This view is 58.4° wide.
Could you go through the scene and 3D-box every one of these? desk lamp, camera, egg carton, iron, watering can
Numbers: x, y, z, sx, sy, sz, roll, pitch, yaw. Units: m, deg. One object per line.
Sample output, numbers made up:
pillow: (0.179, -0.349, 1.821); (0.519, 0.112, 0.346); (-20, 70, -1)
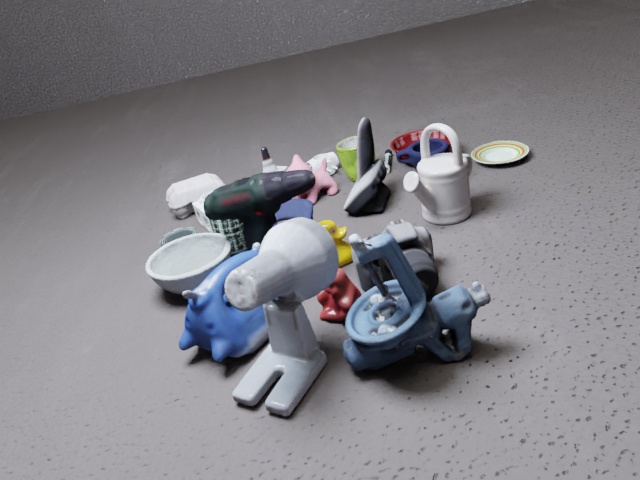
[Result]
desk lamp: (-0.053, 0.098, 0.817); (0.117, 0.214, 0.203); (5, 33, 28)
camera: (0.134, 0.036, 0.970); (0.143, 0.101, 0.136); (-15, 29, -3)
egg carton: (-0.310, -0.114, 1.443); (0.150, 0.069, 0.107); (-21, 30, -15)
iron: (-0.126, 0.080, 0.953); (0.118, 0.142, 0.259); (9, 35, 33)
watering can: (0.239, -0.132, 1.128); (0.100, 0.194, 0.173); (6, 34, 30)

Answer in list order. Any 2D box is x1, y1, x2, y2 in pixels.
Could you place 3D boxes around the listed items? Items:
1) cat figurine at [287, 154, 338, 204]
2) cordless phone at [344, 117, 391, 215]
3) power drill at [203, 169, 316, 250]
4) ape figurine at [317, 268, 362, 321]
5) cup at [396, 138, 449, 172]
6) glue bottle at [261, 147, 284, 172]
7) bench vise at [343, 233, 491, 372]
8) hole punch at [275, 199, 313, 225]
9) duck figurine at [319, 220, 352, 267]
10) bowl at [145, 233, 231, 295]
cat figurine: (-0.028, -0.148, 1.342); (0.128, 0.118, 0.067); (-29, 33, -27)
cordless phone: (0.092, -0.161, 1.247); (0.094, 0.185, 0.147); (-4, 30, 16)
power drill: (-0.097, -0.031, 1.067); (0.229, 0.209, 0.076); (-1, 31, 20)
ape figurine: (0.030, 0.086, 0.931); (0.076, 0.092, 0.077); (-20, 30, -13)
cup: (0.235, -0.169, 1.297); (0.117, 0.095, 0.091); (-8, 29, 9)
glue bottle: (-0.103, -0.126, 1.276); (0.078, 0.173, 0.037); (-17, 29, -7)
bench vise: (0.120, 0.071, 0.790); (0.208, 0.220, 0.121); (-21, 30, -14)
hole punch: (-0.060, -0.025, 1.164); (0.108, 0.091, 0.101); (-5, 30, 14)
duck figurine: (0.010, 0.004, 1.091); (0.104, 0.086, 0.077); (-9, 29, 6)
bowl: (-0.245, 0.057, 1.111); (0.167, 0.075, 0.167); (-10, 29, 6)
